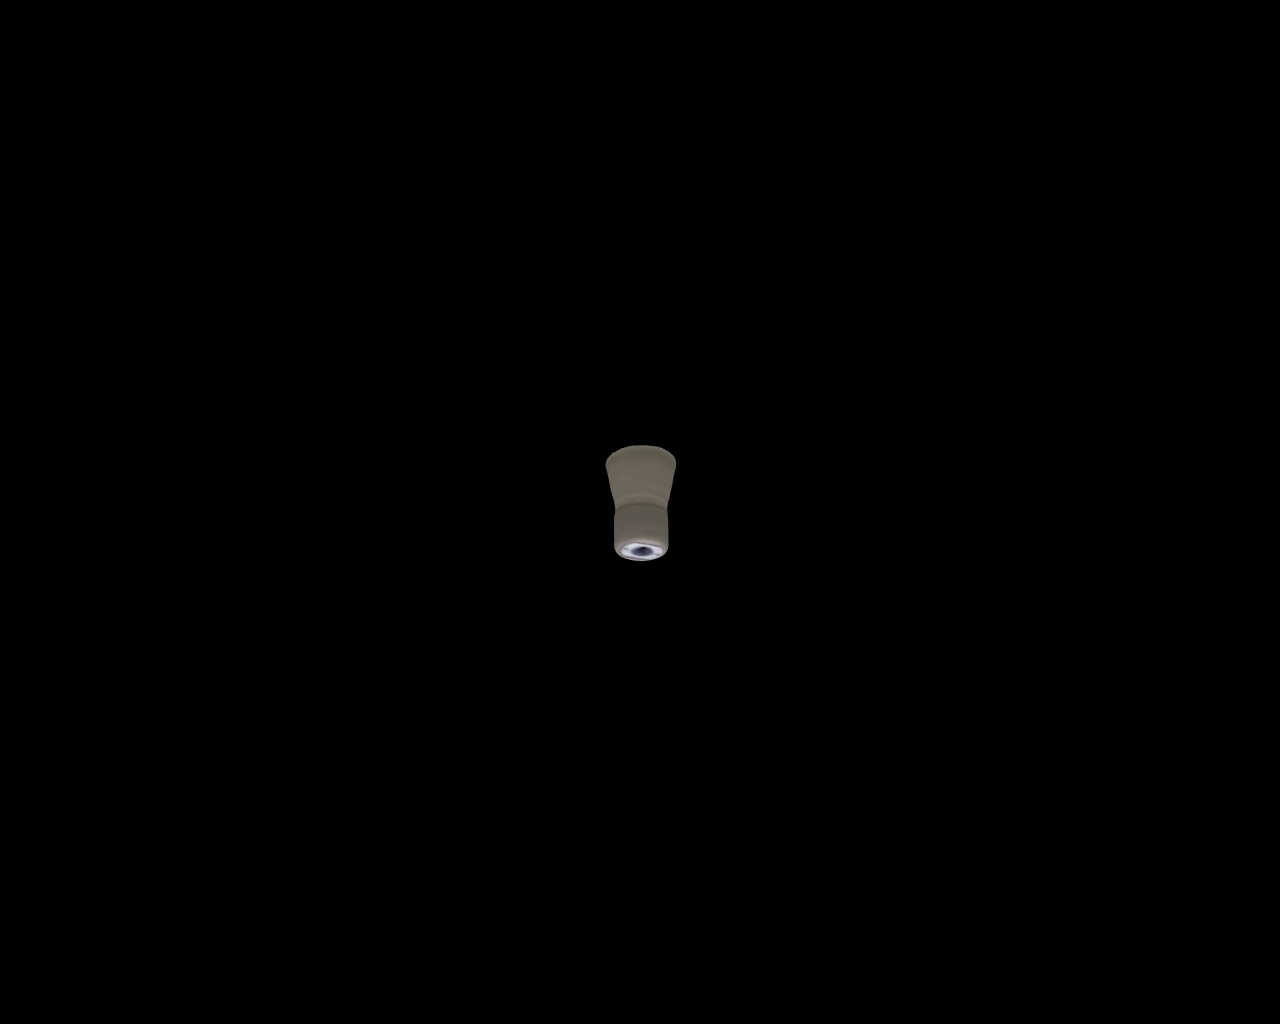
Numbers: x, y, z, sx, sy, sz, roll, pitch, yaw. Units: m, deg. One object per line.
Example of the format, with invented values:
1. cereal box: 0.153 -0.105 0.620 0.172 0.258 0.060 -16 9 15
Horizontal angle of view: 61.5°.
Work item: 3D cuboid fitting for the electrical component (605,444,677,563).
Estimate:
1. electrical component: 0.001 -0.003 0.650 0.044 0.065 0.044 0 -26 0
